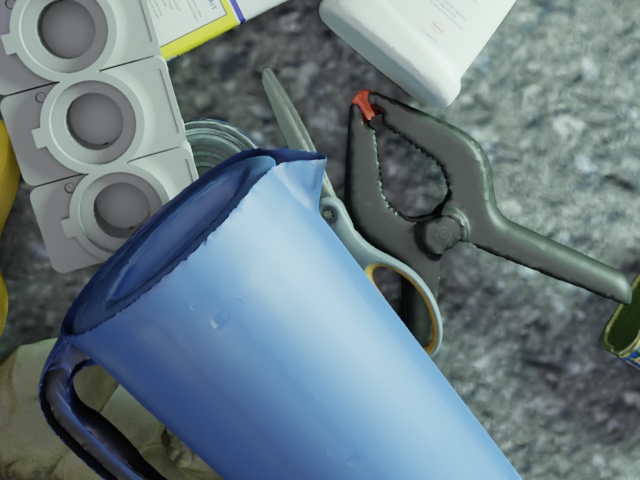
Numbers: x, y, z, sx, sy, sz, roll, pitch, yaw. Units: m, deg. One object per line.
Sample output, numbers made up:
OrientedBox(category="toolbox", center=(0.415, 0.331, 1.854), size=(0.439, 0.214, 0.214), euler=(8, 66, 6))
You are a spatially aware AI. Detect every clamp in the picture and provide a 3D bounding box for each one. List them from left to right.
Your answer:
OrientedBox(category="clamp", center=(0.088, -0.007, 0.670), size=(0.164, 0.036, 0.210), euler=(-25, 97, 6))

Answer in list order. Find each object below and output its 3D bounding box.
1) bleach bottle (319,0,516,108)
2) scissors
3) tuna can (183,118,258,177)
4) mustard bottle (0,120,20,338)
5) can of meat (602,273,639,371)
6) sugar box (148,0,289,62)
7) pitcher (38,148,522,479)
OrientedBox(category="bleach bottle", center=(0.112, -0.207, 0.642), size=(0.102, 0.068, 0.251), euler=(38, 89, -9))
OrientedBox(category="scissors", center=(-0.004, 0.001, 0.659), size=(0.096, 0.016, 0.202), euler=(-38, 91, 17))
OrientedBox(category="tuna can", center=(-0.072, -0.032, 0.656), size=(0.086, 0.034, 0.086), euler=(-1, 97, -6))
OrientedBox(category="mustard bottle", center=(-0.222, 0.024, 0.592), size=(0.096, 0.058, 0.191), euler=(-2, 67, -1))
OrientedBox(category="can of meat", center=(0.245, 0.052, 0.687), size=(0.084, 0.057, 0.102), euler=(31, 92, -6))
OrientedBox(category="sugar box", center=(-0.089, -0.159, 0.634), size=(0.176, 0.048, 0.093), euler=(-26, 100, -5))
OrientedBox(category="pitcher", center=(-0.011, 0.088, 0.541), size=(0.242, 0.149, 0.144), euler=(50, 50, -16))
